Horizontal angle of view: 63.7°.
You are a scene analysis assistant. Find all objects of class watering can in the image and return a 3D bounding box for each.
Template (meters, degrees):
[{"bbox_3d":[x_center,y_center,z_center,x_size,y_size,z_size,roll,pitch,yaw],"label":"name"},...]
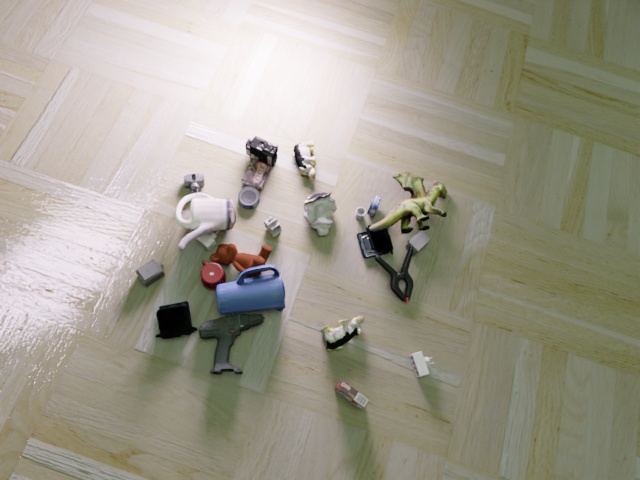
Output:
[{"bbox_3d":[-0.424,-0.070,1.914,0.224,0.101,0.356,0,39,-11],"label":"watering can"}]

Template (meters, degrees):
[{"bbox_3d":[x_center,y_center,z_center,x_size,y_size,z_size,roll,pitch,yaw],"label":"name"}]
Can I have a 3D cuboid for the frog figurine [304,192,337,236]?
[{"bbox_3d":[0.006,-0.103,2.038,0.138,0.123,0.157,-25,109,-24],"label":"frog figurine"}]

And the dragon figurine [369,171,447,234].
[{"bbox_3d":[0.356,-0.161,2.071,0.411,0.120,0.247,-6,65,-22],"label":"dragon figurine"}]
